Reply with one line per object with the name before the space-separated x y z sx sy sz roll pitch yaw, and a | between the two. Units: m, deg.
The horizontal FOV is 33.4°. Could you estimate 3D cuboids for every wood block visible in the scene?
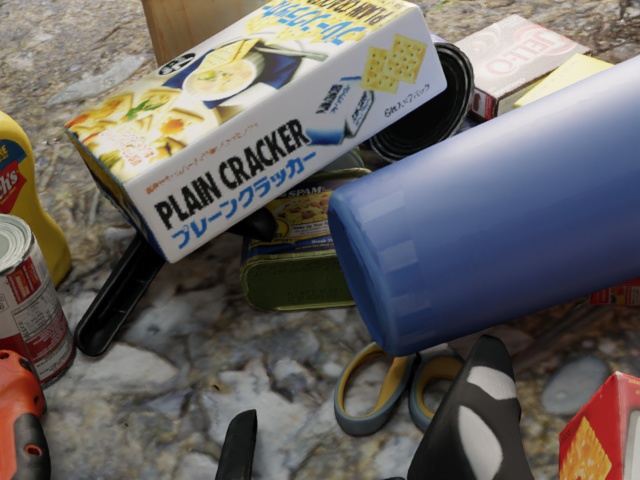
wood block | -0.089 -0.173 0.844 0.090 0.206 0.091 -16 40 -8

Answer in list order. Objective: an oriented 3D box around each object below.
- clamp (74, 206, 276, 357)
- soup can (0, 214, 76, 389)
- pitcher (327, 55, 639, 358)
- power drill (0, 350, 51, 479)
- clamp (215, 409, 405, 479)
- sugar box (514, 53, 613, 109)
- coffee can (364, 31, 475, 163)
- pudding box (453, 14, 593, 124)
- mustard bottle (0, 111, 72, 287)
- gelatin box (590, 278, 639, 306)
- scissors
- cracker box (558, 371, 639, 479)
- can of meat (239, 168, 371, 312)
clamp | -0.091 -0.023 0.757 0.165 0.036 0.210 -29 31 24
soup can | -0.204 0.042 0.692 0.068 0.102 0.068 -5 40 4
pitcher | 0.130 -0.024 0.652 0.242 0.149 0.145 -21 70 -6
power drill | -0.208 0.156 0.595 0.184 0.057 0.188 -17 43 -15
clamp | -0.031 0.157 0.561 0.120 0.039 0.171 8 33 26
sugar box | 0.242 -0.080 0.794 0.176 0.048 0.093 25 50 35
coffee can | 0.041 -0.136 0.856 0.102 0.103 0.140 -27 43 -20
pudding box | 0.155 -0.141 0.888 0.113 0.039 0.090 -31 44 -24
mustard bottle | -0.235 -0.034 0.718 0.096 0.191 0.058 -35 46 -28
gelatin box | 0.218 0.005 0.711 0.073 0.030 0.089 1 42 14
scissors | 0.080 0.055 0.689 0.096 0.016 0.201 18 47 27
cracker box | 0.181 0.176 0.428 0.164 0.072 0.213 16 50 -5
can of meat | -0.005 0.001 0.739 0.102 0.057 0.084 -5 42 6
